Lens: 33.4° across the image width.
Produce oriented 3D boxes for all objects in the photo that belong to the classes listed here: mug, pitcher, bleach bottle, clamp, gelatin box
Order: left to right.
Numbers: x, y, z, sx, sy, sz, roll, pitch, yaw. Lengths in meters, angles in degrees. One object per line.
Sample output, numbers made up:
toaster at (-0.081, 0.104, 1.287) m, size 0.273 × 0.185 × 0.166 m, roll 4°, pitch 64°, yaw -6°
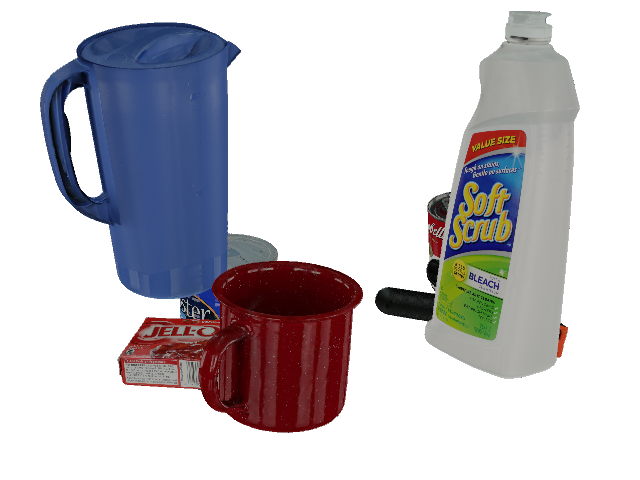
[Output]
pitcher at (-0.155, -0.069, 0.985) m, size 0.149 × 0.243 × 0.145 m, roll 5°, pitch 28°, yaw 11°
gelatin box at (-0.113, 0.091, 0.880) m, size 0.089 × 0.030 × 0.073 m, roll 2°, pitch 22°, yaw 9°
mug at (-0.030, 0.070, 0.660) m, size 0.093 × 0.081 × 0.117 m, roll 17°, pitch 24°, yaw 34°
clamp at (0.148, 0.061, 0.992) m, size 0.172 × 0.039 × 0.120 m, roll 19°, pitch 30°, yaw 18°
bleach bottle at (0.131, -0.035, 0.758) m, size 0.067 × 0.251 × 0.103 m, roll -10°, pitch 20°, yaw -34°

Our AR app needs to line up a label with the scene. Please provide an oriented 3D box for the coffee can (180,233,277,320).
coffee can at (-0.098, 0.076, 1.125) m, size 0.103 × 0.140 × 0.103 m, roll 2°, pitch 22°, yaw -1°

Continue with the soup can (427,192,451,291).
soup can at (0.155, 0.005, 1.193) m, size 0.068 × 0.102 × 0.068 m, roll -4°, pitch 31°, yaw 2°
